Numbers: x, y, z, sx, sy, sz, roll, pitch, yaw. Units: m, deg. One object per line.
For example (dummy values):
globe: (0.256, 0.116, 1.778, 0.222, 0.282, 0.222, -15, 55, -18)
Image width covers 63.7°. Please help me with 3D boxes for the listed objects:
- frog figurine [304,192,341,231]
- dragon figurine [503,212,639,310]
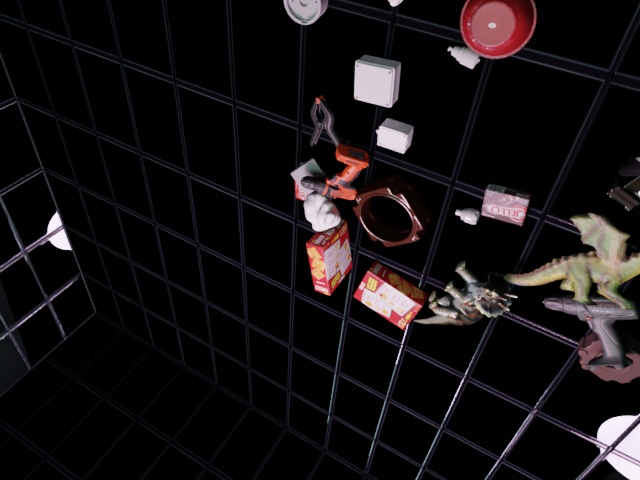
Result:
frog figurine: (0.005, -0.083, 1.645, 0.122, 0.163, 0.134, 10, 125, -2)
dragon figurine: (0.683, 0.041, 1.318, 0.411, 0.124, 0.239, 8, 112, 30)
